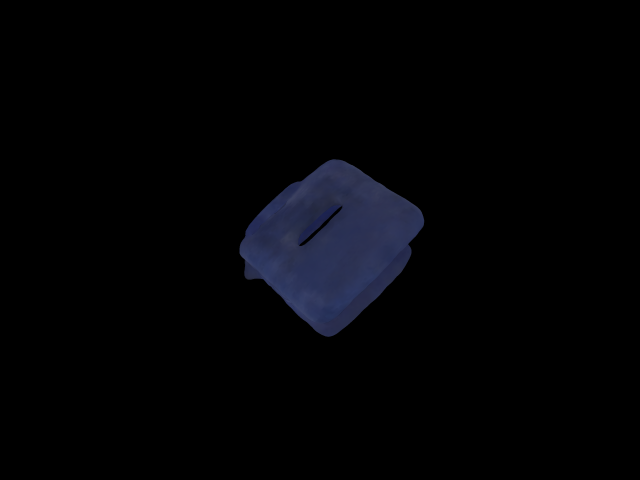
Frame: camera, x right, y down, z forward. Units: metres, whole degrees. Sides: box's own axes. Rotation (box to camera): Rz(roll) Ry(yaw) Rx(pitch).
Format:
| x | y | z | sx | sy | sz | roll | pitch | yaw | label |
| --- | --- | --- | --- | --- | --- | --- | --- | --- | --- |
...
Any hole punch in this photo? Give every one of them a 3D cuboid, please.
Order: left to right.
| x | y | z | sx | sy | sz | roll | pitch | yaw | label |
| --- | --- | --- | --- | --- | --- | --- | --- | --- | --- |
| 0.004 | 0.001 | 0.400 | 0.101 | 0.091 | 0.109 | 43 | 78 | 11 | hole punch |
